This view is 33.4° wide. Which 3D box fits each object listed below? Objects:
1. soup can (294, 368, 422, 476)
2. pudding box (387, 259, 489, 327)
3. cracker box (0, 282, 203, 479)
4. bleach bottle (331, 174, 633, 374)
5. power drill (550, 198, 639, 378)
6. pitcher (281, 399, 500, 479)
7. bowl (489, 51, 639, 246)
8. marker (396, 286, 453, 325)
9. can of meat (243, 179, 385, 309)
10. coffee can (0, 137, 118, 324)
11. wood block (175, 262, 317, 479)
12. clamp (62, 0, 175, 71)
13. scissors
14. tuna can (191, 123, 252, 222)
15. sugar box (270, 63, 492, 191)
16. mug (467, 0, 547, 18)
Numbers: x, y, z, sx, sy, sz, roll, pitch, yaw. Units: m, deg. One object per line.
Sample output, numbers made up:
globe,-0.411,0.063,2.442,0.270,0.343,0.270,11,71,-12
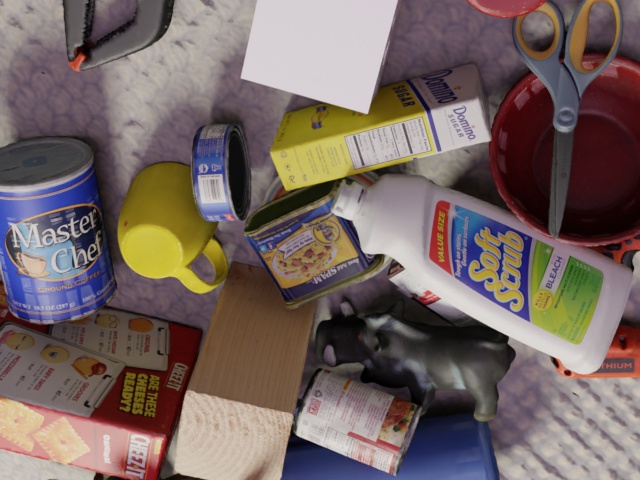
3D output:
soup can,0.035,0.166,0.980,0.102,0.068,0.068,20,120,11
pudding box,0.129,0.038,0.962,0.113,0.039,0.090,33,151,-12
cracker box,-0.234,0.133,1.009,0.213,0.164,0.072,14,121,-1
bleach bottle,0.126,0.019,0.881,0.250,0.068,0.102,22,87,-7
power drill,0.274,0.032,0.956,0.184,0.057,0.188,-2,116,12
pitcher,0.052,0.234,1.056,0.243,0.145,0.149,-12,152,9
bowl,0.221,-0.070,0.880,0.162,0.055,0.162,-2,80,11
marker,0.126,0.071,1.015,0.121,0.020,0.020,34,117,-12
can of meat,-0.006,0.001,0.947,0.102,0.057,0.084,-24,111,19
coffee can,-0.245,-0.009,0.967,0.103,0.102,0.140,-1,119,7
wood block,-0.061,0.117,0.955,0.091,0.206,0.090,11,119,0
clamp,-0.157,-0.230,0.873,0.164,0.036,0.210,41,116,-15
scissors,0.181,-0.110,0.857,0.096,0.016,0.202,21,87,13
tuna can,-0.085,-0.059,0.931,0.034,0.086,0.086,-2,118,9
sugar box,0.052,-0.096,0.890,0.176,0.093,0.048,-16,115,14
mug,0.153,-0.215,0.819,0.117,0.081,0.093,26,118,-7
